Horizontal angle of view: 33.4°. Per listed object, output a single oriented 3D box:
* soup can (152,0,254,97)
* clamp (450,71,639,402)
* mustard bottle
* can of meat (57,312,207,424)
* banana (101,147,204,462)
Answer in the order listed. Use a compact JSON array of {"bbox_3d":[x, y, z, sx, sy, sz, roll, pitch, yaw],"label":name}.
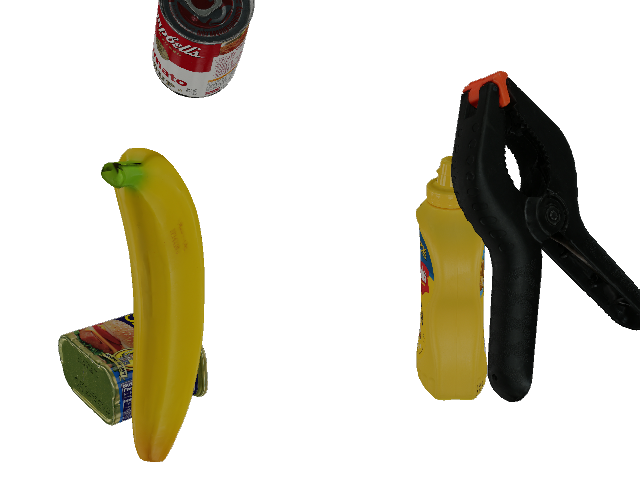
[{"bbox_3d":[-0.090,-0.157,0.799,0.068,0.068,0.102,0,-15,-12],"label":"soup can"},{"bbox_3d":[0.109,-0.002,0.574,0.120,0.171,0.039,-33,7,-38],"label":"clamp"},{"bbox_3d":[0.105,0.025,0.850,0.058,0.192,0.096,0,25,4],"label":"mustard bottle"},{"bbox_3d":[-0.155,0.101,0.873,0.083,0.057,0.102,-17,28,-34],"label":"can of meat"},{"bbox_3d":[-0.086,0.026,0.547,0.037,0.198,0.069,16,41,21],"label":"banana"}]
